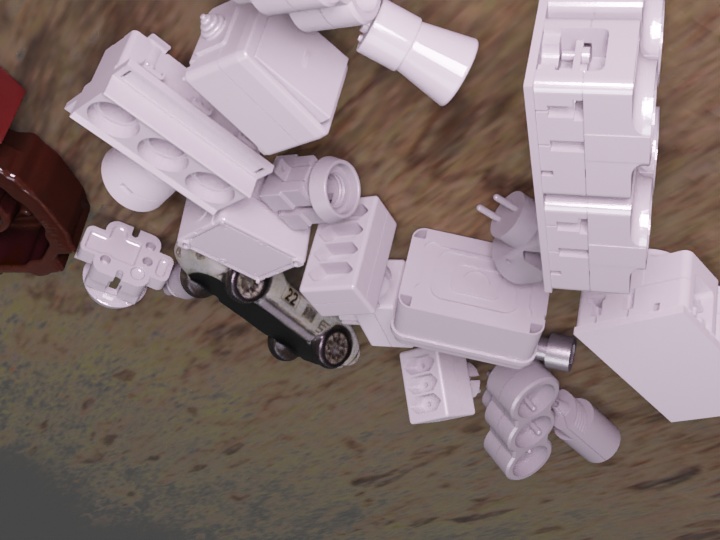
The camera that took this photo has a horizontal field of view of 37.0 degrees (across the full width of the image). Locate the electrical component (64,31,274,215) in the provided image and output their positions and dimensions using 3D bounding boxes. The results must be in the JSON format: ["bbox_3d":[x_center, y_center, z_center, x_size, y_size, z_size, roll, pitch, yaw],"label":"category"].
[{"bbox_3d":[-0.125,-0.100,0.730,0.121,0.063,0.079,36,143,-31],"label":"electrical component"}]

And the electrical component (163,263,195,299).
[{"bbox_3d":[-0.154,0.010,0.949,0.035,0.035,0.061,32,147,-27],"label":"electrical component"}]

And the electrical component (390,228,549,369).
[{"bbox_3d":[0.086,0.023,0.827,0.113,0.078,0.057,12,146,4],"label":"electrical component"}]

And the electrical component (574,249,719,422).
[{"bbox_3d":[0.244,0.051,0.820,0.089,0.061,0.150,-16,138,41],"label":"electrical component"}]

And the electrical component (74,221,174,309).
[{"bbox_3d":[-0.208,-0.001,0.932,0.078,0.058,0.057,23,145,-14],"label":"electrical component"}]

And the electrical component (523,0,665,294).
[{"bbox_3d":[0.137,-0.079,0.612,0.060,0.105,0.186,5,148,16],"label":"electrical component"}]

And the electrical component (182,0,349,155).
[{"bbox_3d":[-0.058,-0.126,0.659,0.061,0.061,0.096,-12,140,37],"label":"electrical component"}]

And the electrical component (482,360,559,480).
[{"bbox_3d":[0.137,0.123,0.986,0.052,0.073,0.138,-22,137,-19],"label":"electrical component"}]

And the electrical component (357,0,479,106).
[{"bbox_3d":[0.031,-0.131,0.636,0.065,0.044,0.044,26,148,-10],"label":"electrical component"}]

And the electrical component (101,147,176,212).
[{"bbox_3d":[-0.154,-0.077,0.790,0.055,0.055,0.047,32,141,-27],"label":"electrical component"}]

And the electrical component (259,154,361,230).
[{"bbox_3d":[-0.034,-0.057,0.779,0.055,0.048,0.066,-1,147,37],"label":"electrical component"}]

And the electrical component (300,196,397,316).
[{"bbox_3d":[0.000,0.000,0.820,0.047,0.083,0.075,-4,144,28],"label":"electrical component"}]

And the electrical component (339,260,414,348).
[{"bbox_3d":[0.005,0.027,0.897,0.077,0.047,0.065,1,147,21],"label":"electrical component"}]

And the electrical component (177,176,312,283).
[{"bbox_3d":[-0.081,-0.036,0.824,0.096,0.061,0.062,27,148,-34],"label":"electrical component"}]

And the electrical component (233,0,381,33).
[{"bbox_3d":[-0.050,-0.160,0.565,0.074,0.052,0.138,-1,178,25],"label":"electrical component"}]

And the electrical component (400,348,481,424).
[{"bbox_3d":[0.083,0.102,0.976,0.077,0.065,0.047,2,164,-44],"label":"electrical component"}]

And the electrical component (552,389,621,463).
[{"bbox_3d":[0.204,0.143,1.005,0.043,0.043,0.081,-15,138,40],"label":"electrical component"}]

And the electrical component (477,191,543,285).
[{"bbox_3d":[0.119,-0.030,0.759,0.079,0.043,0.077,28,147,-21],"label":"electrical component"}]
